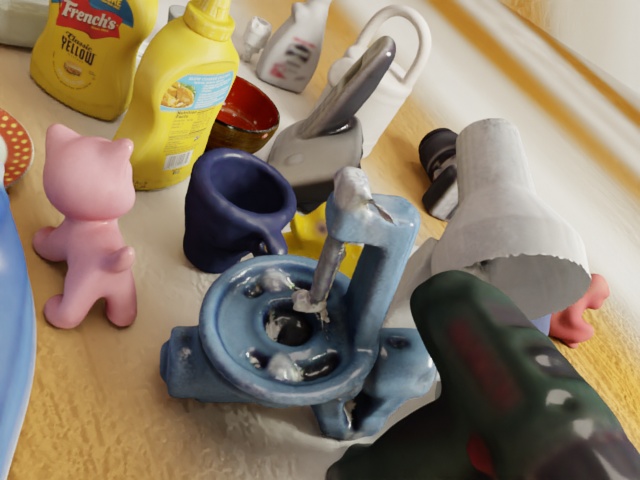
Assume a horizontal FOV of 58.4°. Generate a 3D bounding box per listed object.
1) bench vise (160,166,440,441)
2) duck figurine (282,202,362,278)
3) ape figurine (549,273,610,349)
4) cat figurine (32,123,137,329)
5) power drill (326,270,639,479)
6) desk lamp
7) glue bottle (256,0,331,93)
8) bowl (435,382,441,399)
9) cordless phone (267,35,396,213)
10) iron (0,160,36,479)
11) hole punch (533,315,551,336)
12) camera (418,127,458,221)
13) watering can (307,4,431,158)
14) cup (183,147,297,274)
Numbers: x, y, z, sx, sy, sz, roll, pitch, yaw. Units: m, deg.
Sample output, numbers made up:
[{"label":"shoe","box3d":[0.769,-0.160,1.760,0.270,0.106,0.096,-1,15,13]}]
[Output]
[{"label":"bench vise","box3d":[0.018,0.045,0.393,0.208,0.219,0.121,2,47,-37]},{"label":"duck figurine","box3d":[0.005,0.002,0.545,0.105,0.086,0.077,11,42,-30]},{"label":"ape figurine","box3d":[0.315,0.078,0.702,0.076,0.092,0.078,34,36,-2]},{"label":"cat figurine","box3d":[-0.160,-0.018,0.408,0.067,0.117,0.127,-2,50,-40]},{"label":"power drill","box3d":[0.091,0.143,0.350,0.076,0.208,0.229,11,42,-29]},{"label":"desk lamp","box3d":[0.122,0.007,0.524,0.118,0.213,0.203,17,40,-23]},{"label":"glue bottle","box3d":[-0.020,-0.284,0.774,0.078,0.173,0.037,10,43,-31]},{"label":"bowl","box3d":[0.160,0.165,0.494,0.168,0.074,0.167,22,38,-18]},{"label":"cordless phone","box3d":[0.019,-0.127,0.617,0.094,0.185,0.147,23,37,-16]},{"label":"iron","box3d":[-0.201,0.033,0.296,0.119,0.141,0.258,17,40,-23]},{"label":"hole punch","box3d":[0.209,0.060,0.639,0.109,0.091,0.101,26,37,-12]},{"label":"camera","box3d":[0.209,-0.099,0.810,0.144,0.100,0.136,8,44,-32]},{"label":"watering can","box3d":[0.067,-0.205,0.736,0.101,0.194,0.173,32,36,-4]},{"label":"cup","box3d":[-0.072,-0.006,0.484,0.092,0.095,0.117,-5,52,-42]}]
